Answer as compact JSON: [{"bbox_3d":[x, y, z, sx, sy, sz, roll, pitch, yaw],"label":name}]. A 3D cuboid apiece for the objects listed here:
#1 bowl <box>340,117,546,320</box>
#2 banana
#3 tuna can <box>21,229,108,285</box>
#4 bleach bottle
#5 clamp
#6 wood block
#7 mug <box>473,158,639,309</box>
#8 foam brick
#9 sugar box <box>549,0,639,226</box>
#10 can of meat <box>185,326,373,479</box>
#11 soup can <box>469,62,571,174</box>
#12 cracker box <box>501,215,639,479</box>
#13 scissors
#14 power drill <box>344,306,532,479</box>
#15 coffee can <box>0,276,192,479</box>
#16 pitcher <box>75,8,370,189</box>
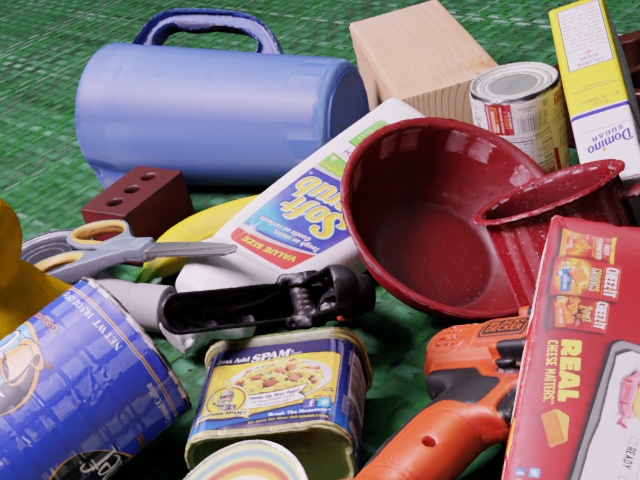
[{"bbox_3d":[0.085,-0.004,0.718,0.162,0.055,0.162,8,54,-12],"label":"bowl"},{"bbox_3d":[-0.056,-0.006,0.849,0.197,0.037,0.070,-19,46,-7],"label":"banana"},{"bbox_3d":[-0.218,0.026,0.863,0.086,0.034,0.086,-11,29,6],"label":"tuna can"},{"bbox_3d":[-0.005,0.001,0.773,0.250,0.068,0.103,-39,70,-23],"label":"bleach bottle"},{"bbox_3d":[-0.005,0.036,0.658,0.120,0.039,0.171,-5,-2,29],"label":"clamp"},{"bbox_3d":[0.095,-0.132,0.942,0.091,0.090,0.206,-16,30,-2],"label":"wood block"},{"bbox_3d":[0.158,0.004,0.623,0.117,0.081,0.093,-18,10,30],"label":"mug"},{"bbox_3d":[-0.151,-0.021,0.897,0.053,0.051,0.078,7,36,33],"label":"foam brick"},{"bbox_3d":[0.199,-0.077,0.739,0.048,0.093,0.176,-15,47,21],"label":"sugar box"},{"bbox_3d":[-0.023,0.102,0.624,0.102,0.057,0.084,-8,32,12],"label":"can of meat"},{"bbox_3d":[0.152,-0.074,0.804,0.068,0.102,0.068,-11,30,6],"label":"soup can"},{"bbox_3d":[0.183,0.087,0.420,0.214,0.072,0.164,10,54,12],"label":"cracker box"},{"bbox_3d":[-0.145,0.016,0.763,0.096,0.016,0.202,-34,25,-25],"label":"scissors"},{"bbox_3d":[0.091,0.099,0.536,0.187,0.057,0.185,-38,15,-37],"label":"power drill"},{"bbox_3d":[-0.160,0.103,0.611,0.140,0.103,0.103,-39,36,-20],"label":"coffee can"},{"bbox_3d":[-0.082,-0.118,0.949,0.243,0.149,0.144,5,28,24],"label":"pitcher"}]
